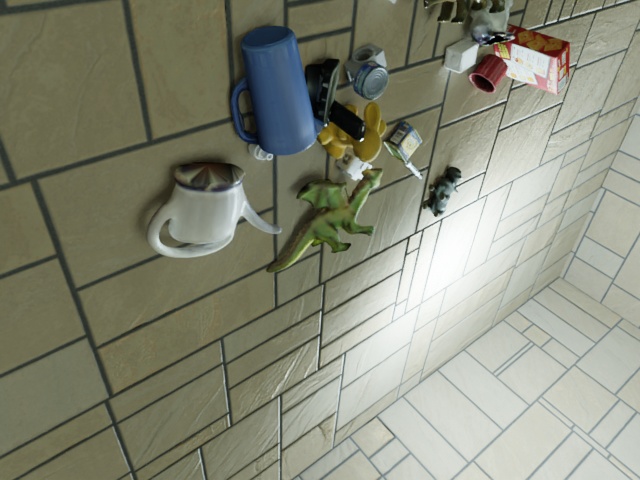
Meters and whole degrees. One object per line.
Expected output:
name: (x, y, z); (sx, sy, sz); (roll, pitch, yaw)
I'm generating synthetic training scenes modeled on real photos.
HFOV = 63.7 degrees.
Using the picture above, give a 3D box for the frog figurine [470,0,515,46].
frog figurine: (0.472, -0.627, 1.423); (0.138, 0.159, 0.122); (-11, 3, -27)

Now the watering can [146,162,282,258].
watering can: (-0.215, -0.070, 1.145); (0.350, 0.220, 0.105); (-13, 40, -40)

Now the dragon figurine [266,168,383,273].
dragon figurine: (0.004, -0.070, 1.392); (0.411, 0.237, 0.124); (-29, 42, -7)
